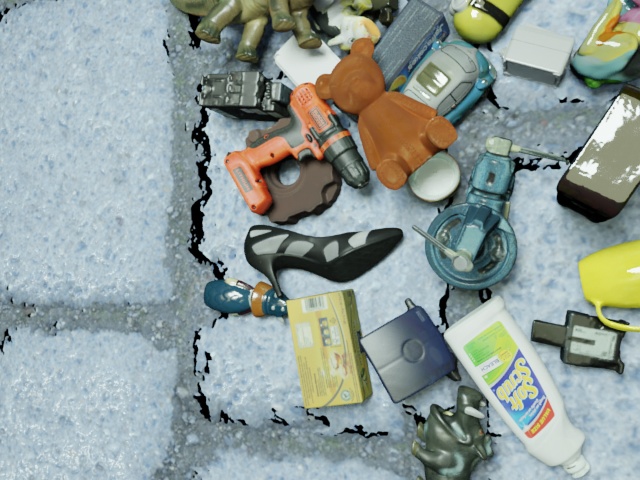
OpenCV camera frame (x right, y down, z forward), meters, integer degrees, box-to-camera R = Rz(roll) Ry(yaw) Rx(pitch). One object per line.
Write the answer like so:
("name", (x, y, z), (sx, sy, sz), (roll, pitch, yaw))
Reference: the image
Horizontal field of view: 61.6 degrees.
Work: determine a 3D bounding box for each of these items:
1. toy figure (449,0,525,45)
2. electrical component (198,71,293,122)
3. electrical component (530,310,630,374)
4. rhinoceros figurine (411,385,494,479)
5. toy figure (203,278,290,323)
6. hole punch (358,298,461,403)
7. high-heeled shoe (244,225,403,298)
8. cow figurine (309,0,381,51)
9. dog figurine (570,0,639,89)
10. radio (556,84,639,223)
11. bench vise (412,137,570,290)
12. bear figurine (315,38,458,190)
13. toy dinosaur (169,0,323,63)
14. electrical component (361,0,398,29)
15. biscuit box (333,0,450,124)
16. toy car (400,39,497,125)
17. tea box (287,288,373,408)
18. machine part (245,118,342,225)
("toy figure", (0.267, -0.366, 0.770), (0.180, 0.082, 0.089), (-42, 74, 10))
("electrical component", (-0.111, -0.231, 0.874), (0.134, 0.115, 0.058), (6, 94, 19))
("electrical component", (0.351, 0.135, 0.734), (0.119, 0.047, 0.074), (5, 89, 20))
("rhinoceros figurine", (0.189, 0.303, 0.768), (0.112, 0.073, 0.190), (8, 91, 20))
("toy figure", (-0.116, 0.096, 0.890), (0.155, 0.064, 0.058), (5, 51, 14))
("hole punch", (0.128, 0.166, 0.790), (0.116, 0.092, 0.142), (-33, 74, 11))
("high-heeled shoe", (-0.002, -0.003, 0.861), (0.249, 0.086, 0.145), (-24, 58, 5))
("cow figurine", (0.030, -0.347, 0.839), (0.098, 0.068, 0.167), (-43, 56, 40))
("dog figurine", (0.464, -0.254, 0.685), (0.219, 0.108, 0.191), (31, 97, 15))
("radio", (0.352, -0.092, 0.650), (0.073, 0.229, 0.131), (34, 102, 21))
("bench vise", (0.209, -0.022, 0.701), (0.129, 0.240, 0.223), (29, 113, 14))
("bear figurine", (0.081, -0.177, 0.730), (0.120, 0.132, 0.196), (-37, 94, 12))
("toy dinosaur", (-0.114, -0.392, 0.857), (0.472, 0.105, 0.198), (9, 81, 33))
("electrical component", (0.103, -0.377, 0.847), (0.078, 0.045, 0.102), (-12, 80, 46))
("biscuit box", (0.110, -0.267, 0.828), (0.063, 0.059, 0.202), (43, 101, 20))
("toy car", (0.173, -0.226, 0.784), (0.161, 0.103, 0.109), (-44, 74, 10))
("tea box", (0.015, 0.167, 0.836), (0.098, 0.068, 0.169), (-11, 85, 19))
("machine part", (-0.052, -0.112, 0.880), (0.180, 0.056, 0.179), (-1, 88, 18))
